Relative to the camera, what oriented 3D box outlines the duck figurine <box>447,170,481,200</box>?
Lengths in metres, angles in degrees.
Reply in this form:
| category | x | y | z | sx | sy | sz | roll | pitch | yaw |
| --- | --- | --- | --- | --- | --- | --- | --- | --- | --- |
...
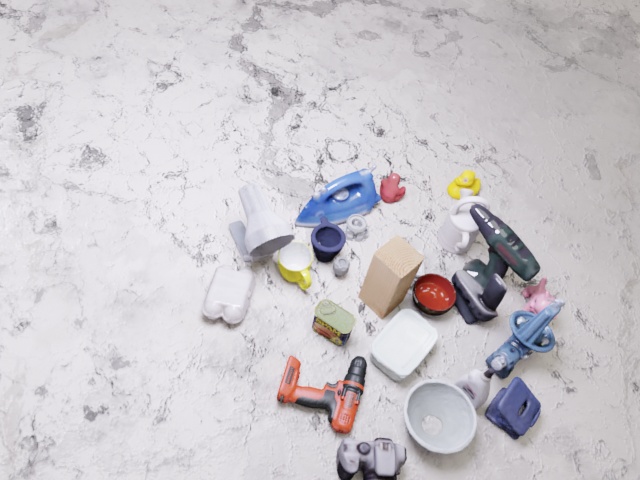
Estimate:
| category | x | y | z | sx | sy | sz | roll | pitch | yaw |
| --- | --- | --- | --- | --- | --- | --- | --- | --- | --- |
| duck figurine | 0.437 | -0.173 | 1.706 | 0.105 | 0.086 | 0.077 | -12 | 58 | -17 |

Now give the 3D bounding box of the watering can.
| category | x | y | z | sx | sy | sz | roll | pitch | yaw |
| --- | --- | --- | --- | --- | --- | --- | --- | --- | --- |
| watering can | 0.392 | -0.061 | 1.554 | 0.101 | 0.194 | 0.172 | -8 | 57 | -14 |

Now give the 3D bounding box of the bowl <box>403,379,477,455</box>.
| category | x | y | z | sx | sy | sz | roll | pitch | yaw |
| --- | --- | --- | --- | --- | --- | --- | --- | --- | --- |
| bowl | 0.260 | 0.403 | 1.283 | 0.167 | 0.075 | 0.167 | 4 | 55 | -6 |

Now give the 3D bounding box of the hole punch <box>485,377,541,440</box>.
| category | x | y | z | sx | sy | sz | roll | pitch | yaw |
| --- | --- | --- | --- | --- | --- | --- | --- | --- | --- |
| hole punch | 0.453 | 0.386 | 1.316 | 0.101 | 0.091 | 0.109 | 37 | 58 | 17 |

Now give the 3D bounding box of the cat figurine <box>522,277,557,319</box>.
| category | x | y | z | sx | sy | sz | roll | pitch | yaw |
| --- | --- | --- | --- | --- | --- | --- | --- | --- | --- |
| cat figurine | 0.574 | 0.155 | 1.479 | 0.067 | 0.118 | 0.128 | 15 | 54 | 2 |

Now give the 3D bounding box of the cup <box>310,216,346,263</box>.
| category | x | y | z | sx | sy | sz | roll | pitch | yaw |
| --- | --- | --- | --- | --- | --- | --- | --- | --- | --- |
| cup | 0.014 | 0.005 | 1.509 | 0.092 | 0.095 | 0.117 | -6 | 56 | -12 |

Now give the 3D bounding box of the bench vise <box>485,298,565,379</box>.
| category | x | y | z | sx | sy | sz | roll | pitch | yaw |
| --- | --- | --- | --- | --- | --- | --- | --- | --- | --- |
| bench vise | 0.496 | 0.235 | 1.348 | 0.121 | 0.220 | 0.208 | 29 | 56 | 12 |

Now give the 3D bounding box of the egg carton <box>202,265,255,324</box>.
| category | x | y | z | sx | sy | sz | roll | pitch | yaw |
| --- | --- | --- | --- | --- | --- | --- | --- | --- | --- |
| egg carton | -0.220 | 0.132 | 1.400 | 0.107 | 0.069 | 0.150 | 12 | 54 | 0 |

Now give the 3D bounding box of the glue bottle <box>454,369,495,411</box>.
| category | x | y | z | sx | sy | sz | roll | pitch | yaw |
| --- | --- | --- | --- | --- | --- | --- | --- | --- | --- |
| glue bottle | 0.356 | 0.326 | 1.292 | 0.037 | 0.173 | 0.078 | -34 | 66 | -27 |

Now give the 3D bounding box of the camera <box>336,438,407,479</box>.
| category | x | y | z | sx | sy | sz | roll | pitch | yaw |
| --- | --- | --- | --- | --- | --- | --- | --- | --- | --- |
| camera | 0.109 | 0.487 | 1.185 | 0.143 | 0.101 | 0.137 | 6 | 55 | -5 |

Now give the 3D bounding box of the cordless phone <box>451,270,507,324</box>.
| category | x | y | z | sx | sy | sz | roll | pitch | yaw |
| --- | --- | --- | --- | --- | --- | --- | --- | --- | --- |
| cordless phone | 0.404 | 0.116 | 1.438 | 0.094 | 0.185 | 0.147 | -23 | 62 | -22 |

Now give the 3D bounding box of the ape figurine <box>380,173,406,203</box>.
| category | x | y | z | sx | sy | sz | roll | pitch | yaw |
| --- | --- | --- | --- | --- | --- | --- | --- | --- | --- |
| ape figurine | 0.210 | -0.157 | 1.656 | 0.077 | 0.092 | 0.076 | 38 | 58 | 17 |

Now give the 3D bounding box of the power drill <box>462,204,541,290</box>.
| category | x | y | z | sx | sy | sz | roll | pitch | yaw |
| --- | --- | --- | --- | --- | --- | --- | --- | --- | --- |
| power drill | 0.449 | 0.038 | 1.486 | 0.076 | 0.208 | 0.229 | -36 | 67 | -28 |

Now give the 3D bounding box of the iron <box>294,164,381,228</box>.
| category | x | y | z | sx | sy | sz | roll | pitch | yaw |
| --- | --- | --- | --- | --- | --- | --- | --- | --- | --- |
| iron | 0.049 | -0.125 | 1.577 | 0.259 | 0.141 | 0.118 | -23 | 62 | -23 |

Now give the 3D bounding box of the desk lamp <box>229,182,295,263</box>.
| category | x | y | z | sx | sy | sz | roll | pitch | yaw |
| --- | --- | --- | --- | --- | --- | --- | --- | --- | --- |
| desk lamp | -0.155 | -0.029 | 1.434 | 0.118 | 0.213 | 0.203 | -19 | 60 | -20 |
